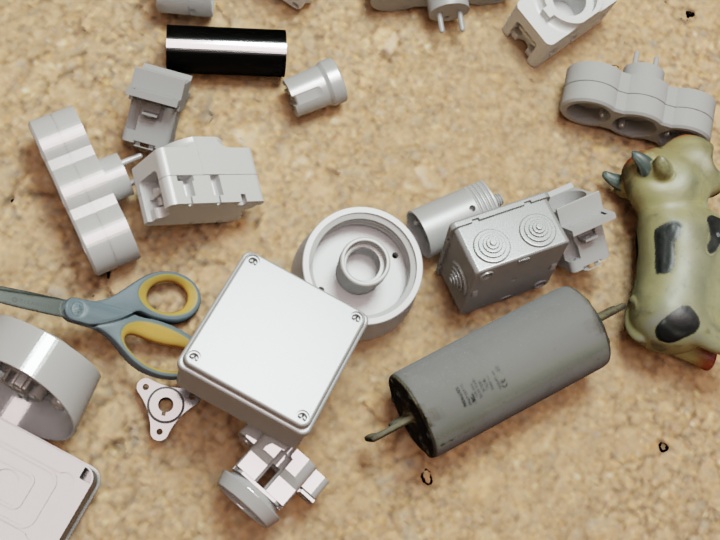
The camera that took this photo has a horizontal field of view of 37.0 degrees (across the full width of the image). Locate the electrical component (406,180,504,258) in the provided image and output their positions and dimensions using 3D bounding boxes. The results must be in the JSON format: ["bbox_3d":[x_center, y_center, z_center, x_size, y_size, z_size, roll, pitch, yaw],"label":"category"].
[{"bbox_3d":[0.085,-0.045,0.914,0.081,0.043,0.043,-24,81,-14],"label":"electrical component"}]

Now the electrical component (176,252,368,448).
[{"bbox_3d":[-0.067,0.060,0.813,0.109,0.056,0.108,29,63,1],"label":"electrical component"}]

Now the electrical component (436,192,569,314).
[{"bbox_3d":[0.117,-0.011,0.883,0.100,0.099,0.048,-19,67,-13],"label":"electrical component"}]

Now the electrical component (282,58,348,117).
[{"bbox_3d":[-0.039,-0.156,0.924,0.046,0.040,0.040,-23,81,-8],"label":"electrical component"}]

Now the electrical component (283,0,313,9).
[{"bbox_3d":[-0.076,-0.289,0.931,0.113,0.078,0.057,34,71,0],"label":"electrical component"}]

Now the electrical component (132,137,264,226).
[{"bbox_3d":[-0.131,-0.072,0.866,0.089,0.050,0.055,-5,75,-41],"label":"electrical component"}]

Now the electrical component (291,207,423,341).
[{"bbox_3d":[0.000,0.000,0.881,0.108,0.060,0.108,2,76,-8],"label":"electrical component"}]

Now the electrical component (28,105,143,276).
[{"bbox_3d":[-0.207,-0.071,0.870,0.074,0.052,0.138,-24,81,-14],"label":"electrical component"}]

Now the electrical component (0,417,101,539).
[{"bbox_3d":[-0.261,0.160,0.803,0.113,0.057,0.078,29,74,-1],"label":"electrical component"}]

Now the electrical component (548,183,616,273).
[{"bbox_3d":[0.180,-0.035,0.912,0.042,0.081,0.063,-24,110,-13],"label":"electrical component"}]

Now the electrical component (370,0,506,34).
[{"bbox_3d":[0.077,-0.246,0.957,0.138,0.052,0.073,-6,79,-10],"label":"electrical component"}]

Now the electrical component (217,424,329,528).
[{"bbox_3d":[-0.072,0.161,0.832,0.078,0.058,0.057,41,71,3],"label":"electrical component"}]

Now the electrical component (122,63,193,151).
[{"bbox_3d":[-0.167,-0.132,0.881,0.042,0.081,0.063,14,103,-5],"label":"electrical component"}]

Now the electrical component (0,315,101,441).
[{"bbox_3d":[-0.247,0.080,0.806,0.099,0.099,0.064,29,68,-1],"label":"electrical component"}]

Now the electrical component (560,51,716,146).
[{"bbox_3d":[0.252,-0.161,0.964,0.138,0.052,0.073,15,74,-5],"label":"electrical component"}]

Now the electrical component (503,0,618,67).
[{"bbox_3d":[0.183,-0.234,0.969,0.089,0.055,0.050,-36,84,-15],"label":"electrical component"}]

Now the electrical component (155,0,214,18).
[{"bbox_3d":[-0.150,-0.245,0.921,0.047,0.055,0.055,0,76,-5],"label":"electrical component"}]
